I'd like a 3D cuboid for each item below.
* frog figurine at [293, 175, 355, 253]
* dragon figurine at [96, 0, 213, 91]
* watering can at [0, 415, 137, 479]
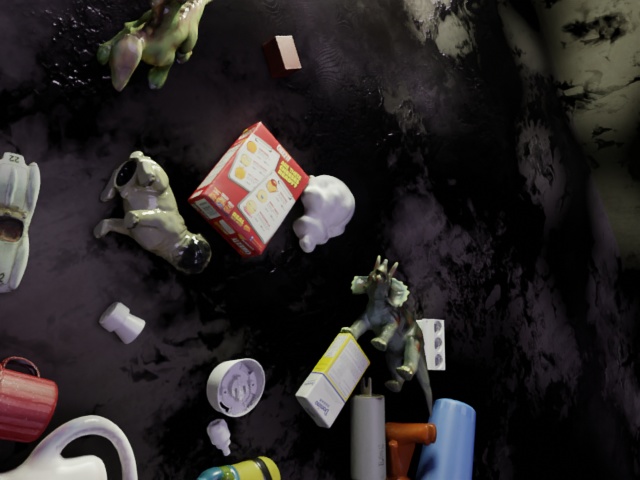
[{"bbox_3d":[0.003,-0.055,1.099,0.134,0.122,0.163,66,33,-36],"label":"frog figurine"},{"bbox_3d":[-0.240,-0.386,0.878,0.121,0.241,0.418,42,58,-23],"label":"dragon figurine"},{"bbox_3d":[-0.353,0.417,0.673,0.224,0.103,0.351,9,77,-39],"label":"watering can"}]
